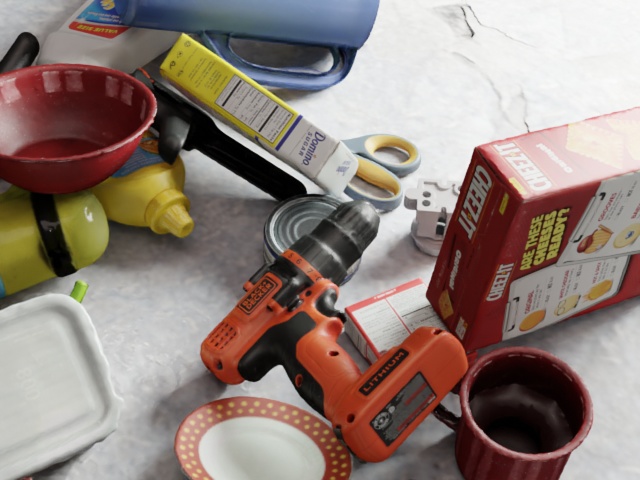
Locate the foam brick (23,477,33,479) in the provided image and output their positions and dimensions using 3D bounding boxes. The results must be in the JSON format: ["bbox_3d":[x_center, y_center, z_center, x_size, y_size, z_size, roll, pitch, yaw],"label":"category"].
[{"bbox_3d":[-0.206,0.212,0.718,0.053,0.051,0.078,-17,52,-14],"label":"foam brick"}]

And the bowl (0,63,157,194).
[{"bbox_3d":[-0.213,-0.084,0.869,0.162,0.055,0.162,2,36,-2],"label":"bowl"}]

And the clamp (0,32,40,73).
[{"bbox_3d":[-0.328,-0.117,0.993,0.120,0.039,0.171,-12,53,23],"label":"clamp"}]

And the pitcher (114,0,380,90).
[{"bbox_3d":[-0.070,-0.241,1.022,0.242,0.145,0.149,-1,45,-21],"label":"pitcher"}]

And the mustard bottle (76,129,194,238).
[{"bbox_3d":[-0.176,-0.065,0.944,0.096,0.058,0.192,-22,52,-40],"label":"mustard bottle"}]

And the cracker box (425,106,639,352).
[{"bbox_3d":[0.200,-0.015,0.826,0.213,0.164,0.072,-14,49,-25],"label":"cracker box"}]

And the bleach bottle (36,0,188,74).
[{"bbox_3d":[-0.190,-0.212,1.068,0.103,0.068,0.250,28,58,16],"label":"bleach bottle"}]

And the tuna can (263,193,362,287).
[{"bbox_3d":[-0.006,0.001,0.910,0.086,0.034,0.086,1,50,-1],"label":"tuna can"}]

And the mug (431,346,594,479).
[{"bbox_3d":[0.131,0.133,0.772,0.117,0.081,0.093,20,52,14],"label":"mug"}]

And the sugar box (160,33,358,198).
[{"bbox_3d":[-0.051,-0.107,0.935,0.176,0.093,0.048,33,90,15],"label":"sugar box"}]

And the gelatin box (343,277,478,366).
[{"bbox_3d":[0.071,0.080,0.849,0.073,0.030,0.089,-21,54,-20],"label":"gelatin box"}]

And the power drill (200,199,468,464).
[{"bbox_3d":[0.019,0.064,0.792,0.184,0.057,0.188,-47,42,-9],"label":"power drill"}]

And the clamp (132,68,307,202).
[{"bbox_3d":[-0.111,-0.096,0.961,0.164,0.036,0.210,22,14,-41],"label":"clamp"}]

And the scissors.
[{"bbox_3d":[0.011,-0.097,1.005,0.096,0.016,0.202,-35,59,-29],"label":"scissors"}]

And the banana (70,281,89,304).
[{"bbox_3d":[-0.275,0.076,0.820,0.197,0.037,0.069,-6,84,-17],"label":"banana"}]
